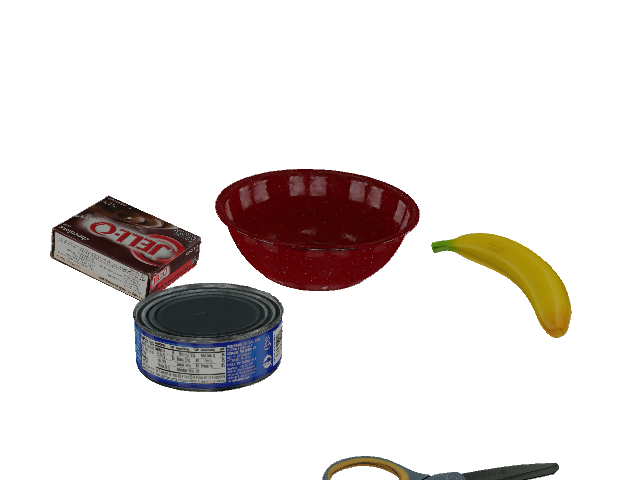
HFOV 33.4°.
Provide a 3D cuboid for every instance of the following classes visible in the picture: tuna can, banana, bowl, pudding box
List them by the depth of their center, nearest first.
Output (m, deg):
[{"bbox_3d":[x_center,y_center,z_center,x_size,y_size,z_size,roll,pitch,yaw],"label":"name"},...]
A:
[{"bbox_3d":[-0.064,0.055,0.614,0.086,0.034,0.086,1,18,0],"label":"tuna can"},{"bbox_3d":[-0.003,-0.004,0.850,0.162,0.055,0.162,2,24,-1],"label":"bowl"},{"bbox_3d":[-0.184,0.007,1.013,0.114,0.039,0.089,22,30,17],"label":"pudding box"},{"bbox_3d":[0.195,0.036,1.066,0.069,0.037,0.198,-34,37,-15],"label":"banana"}]

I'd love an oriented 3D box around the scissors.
[{"bbox_3d":[0.101,0.213,0.861,0.201,0.016,0.096,5,44,-4],"label":"scissors"}]
